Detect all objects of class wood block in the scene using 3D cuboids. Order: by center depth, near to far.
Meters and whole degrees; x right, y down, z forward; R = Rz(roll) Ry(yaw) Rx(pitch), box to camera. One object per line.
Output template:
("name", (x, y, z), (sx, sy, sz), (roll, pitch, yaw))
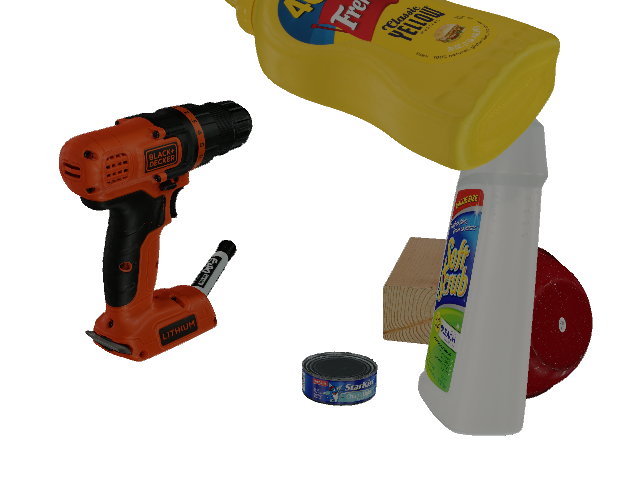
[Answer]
("wood block", (0.160, 0.073, 1.623), (0.091, 0.090, 0.206), (5, 21, 14))

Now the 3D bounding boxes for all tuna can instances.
("tuna can", (0.021, 0.156, 1.203), (0.086, 0.034, 0.086), (1, 14, -1))

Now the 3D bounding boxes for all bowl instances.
("bowl", (0.226, 0.084, 1.089), (0.161, 0.162, 0.055), (0, -1, -33))

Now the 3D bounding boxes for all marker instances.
("marker", (-0.106, 0.031, 1.040), (0.020, 0.020, 0.121), (0, 25, 14))

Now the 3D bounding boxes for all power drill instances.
("power drill", (-0.122, -0.012, 0.844), (0.057, 0.188, 0.184), (16, 26, 37))

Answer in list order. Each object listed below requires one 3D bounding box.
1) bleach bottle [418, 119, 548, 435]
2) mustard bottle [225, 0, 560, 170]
("bleach bottle", (0.122, 0.008, 0.775), (0.068, 0.251, 0.102), (2, 14, -10))
("mustard bottle", (0.023, -0.106, 0.572), (0.192, 0.058, 0.096), (28, 52, 29))
